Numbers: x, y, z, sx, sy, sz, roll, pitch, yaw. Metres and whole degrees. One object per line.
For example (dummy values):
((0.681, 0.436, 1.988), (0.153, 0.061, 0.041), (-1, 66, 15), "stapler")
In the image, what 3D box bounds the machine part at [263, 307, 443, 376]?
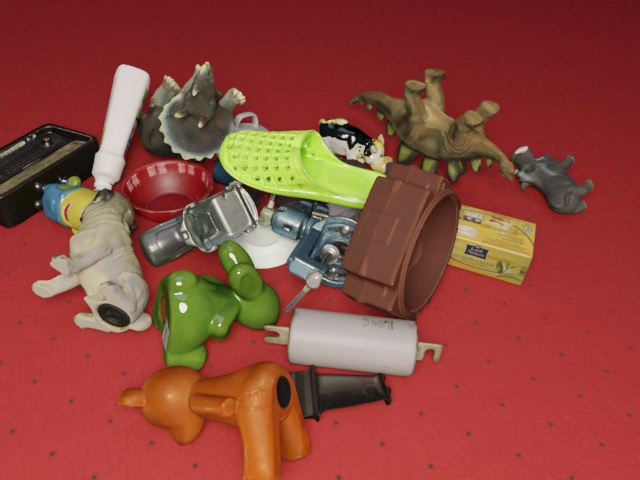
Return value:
((0.044, 0.138, 0.730), (0.243, 0.079, 0.079), (6, 41, 3), "machine part")

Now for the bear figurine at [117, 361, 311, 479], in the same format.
((-0.126, 0.207, 0.627), (0.196, 0.120, 0.132), (-13, 82, 17), "bear figurine")

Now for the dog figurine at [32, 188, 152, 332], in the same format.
((-0.295, 0.027, 0.794), (0.121, 0.172, 0.191), (-26, 27, 31), "dog figurine")

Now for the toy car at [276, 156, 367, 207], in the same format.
((0.005, -0.099, 1.019), (0.202, 0.053, 0.089), (-31, 41, -29), "toy car")

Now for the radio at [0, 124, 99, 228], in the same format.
((-0.531, -0.127, 0.989), (0.131, 0.073, 0.229), (20, 43, 17), "radio")

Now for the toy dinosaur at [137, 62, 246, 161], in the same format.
((-0.284, -0.224, 1.046), (0.405, 0.131, 0.192), (-9, 45, 46), "toy dinosaur")

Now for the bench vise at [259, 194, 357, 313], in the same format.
((-0.006, 0.006, 0.830), (0.224, 0.128, 0.241), (31, 24, 0), "bench vise")

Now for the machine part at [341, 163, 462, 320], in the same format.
((0.123, 0.008, 0.765), (0.087, 0.201, 0.201), (20, 86, 27), "machine part")

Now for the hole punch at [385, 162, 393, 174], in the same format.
((0.137, -0.061, 0.909), (0.116, 0.092, 0.142), (14, 73, -8), "hole punch")

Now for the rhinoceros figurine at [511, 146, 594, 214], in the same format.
((0.455, -0.120, 1.074), (0.112, 0.073, 0.190), (-15, 45, -6), "rhinoceros figurine")

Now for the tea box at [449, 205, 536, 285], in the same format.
((0.271, 0.001, 0.914), (0.170, 0.068, 0.098), (18, 43, 14), "tea box")

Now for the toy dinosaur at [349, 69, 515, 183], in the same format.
((0.206, -0.229, 1.075), (0.105, 0.198, 0.472), (-21, 47, -25), "toy dinosaur")

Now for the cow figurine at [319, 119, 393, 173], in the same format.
((0.074, -0.196, 1.104), (0.167, 0.098, 0.068), (15, 35, 13), "cow figurine")

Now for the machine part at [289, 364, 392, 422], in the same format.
((0.023, 0.196, 0.693), (0.139, 0.039, 0.084), (-1, 36, -3), "machine part")

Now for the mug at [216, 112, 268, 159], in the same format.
((-0.152, -0.211, 1.101), (0.081, 0.109, 0.107), (28, 33, 26), "mug")

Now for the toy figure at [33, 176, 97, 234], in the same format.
((-0.403, -0.055, 0.914), (0.180, 0.082, 0.089), (22, 46, 23), "toy figure")

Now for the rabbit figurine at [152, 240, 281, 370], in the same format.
((-0.133, 0.081, 0.746), (0.170, 0.159, 0.121), (-1, 30, -30), "rabbit figurine")

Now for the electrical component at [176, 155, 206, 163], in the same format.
((-0.268, -0.181, 1.113), (0.063, 0.021, 0.094), (5, 42, 1), "electrical component")

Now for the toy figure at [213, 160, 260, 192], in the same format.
((-0.126, -0.121, 1.033), (0.155, 0.057, 0.064), (9, 80, 3), "toy figure")

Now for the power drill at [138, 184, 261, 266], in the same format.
((-0.166, -0.036, 0.848), (0.232, 0.086, 0.207), (-28, 14, -22), "power drill")
